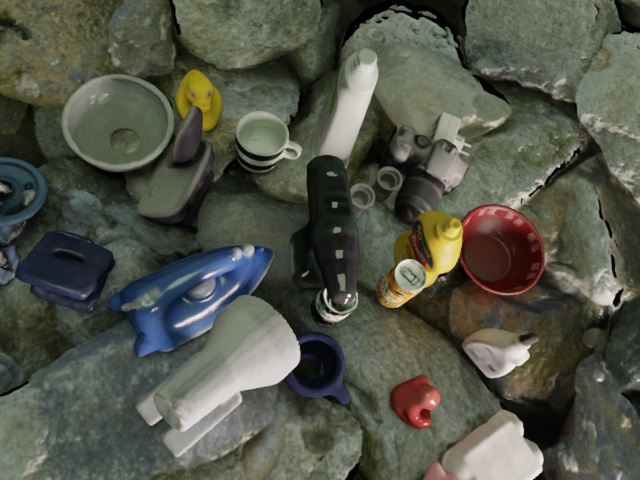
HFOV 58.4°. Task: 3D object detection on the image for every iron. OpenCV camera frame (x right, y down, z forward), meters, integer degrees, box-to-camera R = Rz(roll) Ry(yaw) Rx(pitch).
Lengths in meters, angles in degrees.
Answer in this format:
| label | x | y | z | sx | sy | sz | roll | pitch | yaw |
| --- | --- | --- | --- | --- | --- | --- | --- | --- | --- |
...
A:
| label | x | y | z | sx | sy | sz | roll | pitch | yaw |
| --- | --- | --- | --- | --- | --- | --- | --- | --- | --- |
| iron | -0.169 | 0.057 | 0.825 | 0.259 | 0.141 | 0.118 | -30 | 79 | -20 |

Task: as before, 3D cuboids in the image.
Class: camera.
| label | x | y | z | sx | sy | sz | roll | pitch | yaw |
| --- | --- | --- | --- | --- | --- | --- | --- | --- | --- |
| camera | 0.168 | -0.108 | 0.977 | 0.143 | 0.100 | 0.137 | 29 | 68 | -1 |

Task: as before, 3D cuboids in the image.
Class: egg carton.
| label | x | y | z | sx | sy | sz | roll | pitch | yaw |
| --- | --- | --- | --- | --- | --- | --- | --- | --- | --- |
| egg carton | 0.257 | 0.333 | 0.858 | 0.150 | 0.069 | 0.107 | -30 | 79 | -20 |

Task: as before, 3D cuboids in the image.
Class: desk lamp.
| label | x | y | z | sx | sy | sz | roll | pitch | yaw |
| --- | --- | --- | --- | --- | --- | --- | --- | --- | --- |
| desk lamp | -0.137 | 0.183 | 0.749 | 0.203 | 0.213 | 0.118 | -40 | 83 | -21 |

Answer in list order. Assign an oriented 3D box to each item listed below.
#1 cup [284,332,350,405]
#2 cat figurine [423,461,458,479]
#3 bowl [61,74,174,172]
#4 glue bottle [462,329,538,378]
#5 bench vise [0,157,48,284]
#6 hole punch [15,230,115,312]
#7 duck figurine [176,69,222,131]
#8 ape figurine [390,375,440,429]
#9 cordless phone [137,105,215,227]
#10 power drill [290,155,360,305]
| label | x | y | z | sx | sy | sz | roll | pitch | yaw |
| --- | --- | --- | --- | --- | --- | --- | --- | --- | --- |
| cup | -0.007 | 0.195 | 0.836 | 0.117 | 0.095 | 0.092 | 45 | 68 | 6 |
| cat figurine | 0.161 | 0.378 | 0.795 | 0.067 | 0.117 | 0.128 | 15 | 69 | -6 |
| bowl | -0.315 | -0.173 | 0.911 | 0.167 | 0.074 | 0.167 | 4 | 70 | -11 |
| glue bottle | 0.280 | 0.163 | 0.866 | 0.037 | 0.173 | 0.078 | -35 | 81 | -20 |
| bench vise | -0.435 | -0.039 | 0.760 | 0.121 | 0.219 | 0.207 | 0 | 71 | -12 |
| hole punch | -0.361 | 0.037 | 0.818 | 0.109 | 0.091 | 0.101 | 19 | 68 | -5 |
| duck figurine | -0.202 | -0.245 | 0.954 | 0.078 | 0.086 | 0.104 | -9 | 73 | -15 |
| ape figurine | 0.149 | 0.239 | 0.856 | 0.076 | 0.092 | 0.078 | 23 | 68 | -3 |
| cordless phone | -0.214 | -0.110 | 0.851 | 0.094 | 0.185 | 0.147 | 18 | 68 | -5 |
| power drill | 0.008 | 0.003 | 0.846 | 0.076 | 0.208 | 0.229 | -1 | 71 | -12 |
